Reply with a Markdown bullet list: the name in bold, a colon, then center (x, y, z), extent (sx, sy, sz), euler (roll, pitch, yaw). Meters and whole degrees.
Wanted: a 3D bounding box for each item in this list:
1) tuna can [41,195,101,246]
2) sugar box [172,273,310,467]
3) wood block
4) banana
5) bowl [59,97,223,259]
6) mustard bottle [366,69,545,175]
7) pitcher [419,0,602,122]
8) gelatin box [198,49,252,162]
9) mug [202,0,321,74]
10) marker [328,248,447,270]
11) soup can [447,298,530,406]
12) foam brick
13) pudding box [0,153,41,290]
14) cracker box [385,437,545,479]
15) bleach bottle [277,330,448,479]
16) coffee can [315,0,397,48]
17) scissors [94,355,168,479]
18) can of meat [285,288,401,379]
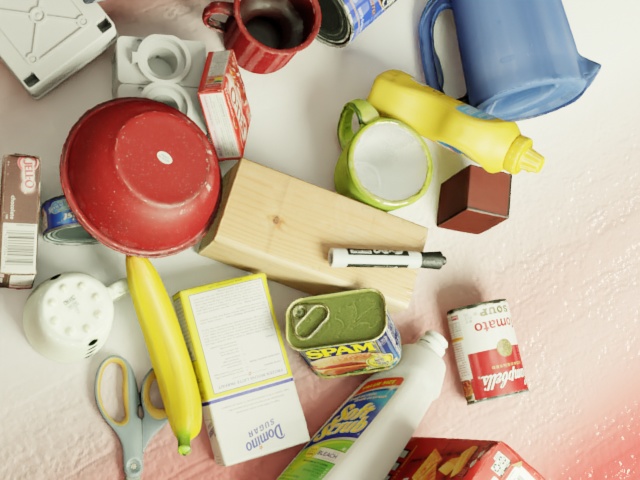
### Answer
- **tuna can**: center (-0.223, -0.020, 1.023), extent (0.086, 0.086, 0.034), euler (-4, 78, -19)
- **sugar box**: center (-0.079, 0.127, 1.061), extent (0.093, 0.048, 0.176), euler (-12, 86, -21)
- **wood block**: center (-0.007, 0.001, 1.087), extent (0.206, 0.090, 0.091), euler (21, 74, -13)
- **banana**: center (-0.145, 0.105, 1.015), extent (0.037, 0.070, 0.198), euler (-17, 82, -11)
- **bowl**: center (-0.155, -0.067, 0.991), extent (0.161, 0.055, 0.162), euler (9, 71, -27)
- **mustard bottle**: center (0.148, -0.118, 1.120), extent (0.192, 0.096, 0.058), euler (28, 102, 23)
- **pitcher**: center (0.199, -0.258, 1.199), extent (0.149, 0.145, 0.243), euler (-4, 76, -31)
- **gelatin box**: center (-0.095, -0.135, 1.078), extent (0.030, 0.089, 0.073), euler (-5, 42, 10)
- **mug**: center (-0.066, -0.226, 1.121), extent (0.117, 0.082, 0.093), euler (5, 77, -18)
- **marker**: center (0.068, 0.019, 1.048), extent (0.121, 0.020, 0.020), euler (2, 78, -17)
- **soup can**: center (0.178, 0.119, 1.134), extent (0.068, 0.069, 0.102), euler (-8, 80, -20)
- **foam brick**: center (0.168, -0.042, 1.160), extent (0.053, 0.078, 0.051), euler (11, 73, -17)
- **pudding box**: center (-0.283, -0.016, 1.001), extent (0.039, 0.090, 0.113), euler (5, 78, -15)
- **cracker box**: center (0.091, 0.264, 0.993), extent (0.072, 0.214, 0.164), euler (44, 69, -10)
- **bleach bottle**: center (0.047, 0.189, 1.070), extent (0.068, 0.103, 0.250), euler (52, 59, -21)
- **coffee can**: center (0.043, -0.291, 1.159), extent (0.103, 0.103, 0.140), euler (47, 69, -4)
- **scissors**: center (-0.163, 0.206, 1.031), extent (0.096, 0.016, 0.202), euler (-13, 83, -20)
- **can of meat**: center (0.026, 0.095, 1.061), extent (0.102, 0.084, 0.057), euler (-9, 59, 13)
